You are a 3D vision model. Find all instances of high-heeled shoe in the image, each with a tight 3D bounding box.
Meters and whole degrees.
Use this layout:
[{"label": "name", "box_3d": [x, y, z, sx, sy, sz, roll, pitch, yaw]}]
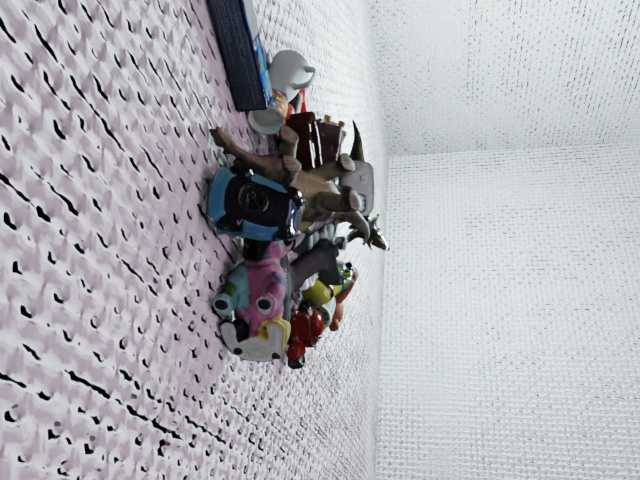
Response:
[{"label": "high-heeled shoe", "box_3d": [-0.006, -0.032, 1.217, 0.248, 0.086, 0.145, -53, 134, -10]}]

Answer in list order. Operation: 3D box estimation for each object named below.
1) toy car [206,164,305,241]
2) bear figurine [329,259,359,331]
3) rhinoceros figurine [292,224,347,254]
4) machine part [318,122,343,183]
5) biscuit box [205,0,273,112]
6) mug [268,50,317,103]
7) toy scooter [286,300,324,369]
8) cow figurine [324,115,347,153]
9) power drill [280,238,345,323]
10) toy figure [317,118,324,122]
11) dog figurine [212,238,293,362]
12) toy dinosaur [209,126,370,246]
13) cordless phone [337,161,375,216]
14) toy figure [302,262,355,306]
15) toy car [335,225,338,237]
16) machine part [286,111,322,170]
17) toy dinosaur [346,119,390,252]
[{"label": "toy car", "box_3d": [-0.112, -0.052, 0.878, 0.103, 0.161, 0.109, -13, -115, 63]}, {"label": "bear figurine", "box_3d": [0.027, 0.151, 1.541, 0.195, 0.132, 0.120, -63, -156, 2]}, {"label": "rhinoceros figurine", "box_3d": [-0.003, -0.004, 1.307, 0.190, 0.073, 0.112, -1, 79, -53]}, {"label": "machine part", "box_3d": [0.002, -0.180, 1.334, 0.201, 0.087, 0.200, -84, -177, -65]}, {"label": "biscuit box", "box_3d": [-0.134, -0.324, 0.929, 0.059, 0.063, 0.202, -77, 161, -49]}, {"label": "mug", "box_3d": [-0.066, -0.341, 1.155, 0.080, 0.110, 0.107, 77, 31, -57]}, {"label": "toy scooter", "box_3d": [-0.042, 0.201, 1.262, 0.184, 0.075, 0.135, -57, 143, -61]}, {"label": "cow figurine", "box_3d": [0.026, -0.273, 1.569, 0.195, 0.085, 0.127, -94, -157, -58]}, {"label": "power drill", "box_3d": [-0.046, 0.094, 1.111, 0.207, 0.086, 0.231, -21, 108, -37]}, {"label": "toy figure", "box_3d": [-0.012, -0.272, 1.482, 0.057, 0.064, 0.154, 19, 59, -36]}, {"label": "dog figurine", "box_3d": [-0.100, 0.079, 0.944, 0.219, 0.109, 0.191, -77, 160, -56]}, {"label": "toy dinosaur", "box_3d": [-0.022, -0.084, 1.007, 0.471, 0.199, 0.105, 28, 56, -38]}, {"label": "cordless phone", "box_3d": [0.071, -0.133, 1.376, 0.184, 0.089, 0.146, -6, 97, -65]}, {"label": "toy figure", "box_3d": [0.026, 0.109, 1.385, 0.180, 0.089, 0.082, -16, 137, -48]}, {"label": "toy car", "box_3d": [0.024, -0.021, 1.544, 0.089, 0.053, 0.202, -52, -166, 33]}, {"label": "machine part", "box_3d": [-0.032, -0.178, 1.113, 0.179, 0.056, 0.179, -4, 91, -82]}, {"label": "toy dinosaur", "box_3d": [0.112, -0.149, 1.603, 0.192, 0.131, 0.404, -98, 177, -75]}]
